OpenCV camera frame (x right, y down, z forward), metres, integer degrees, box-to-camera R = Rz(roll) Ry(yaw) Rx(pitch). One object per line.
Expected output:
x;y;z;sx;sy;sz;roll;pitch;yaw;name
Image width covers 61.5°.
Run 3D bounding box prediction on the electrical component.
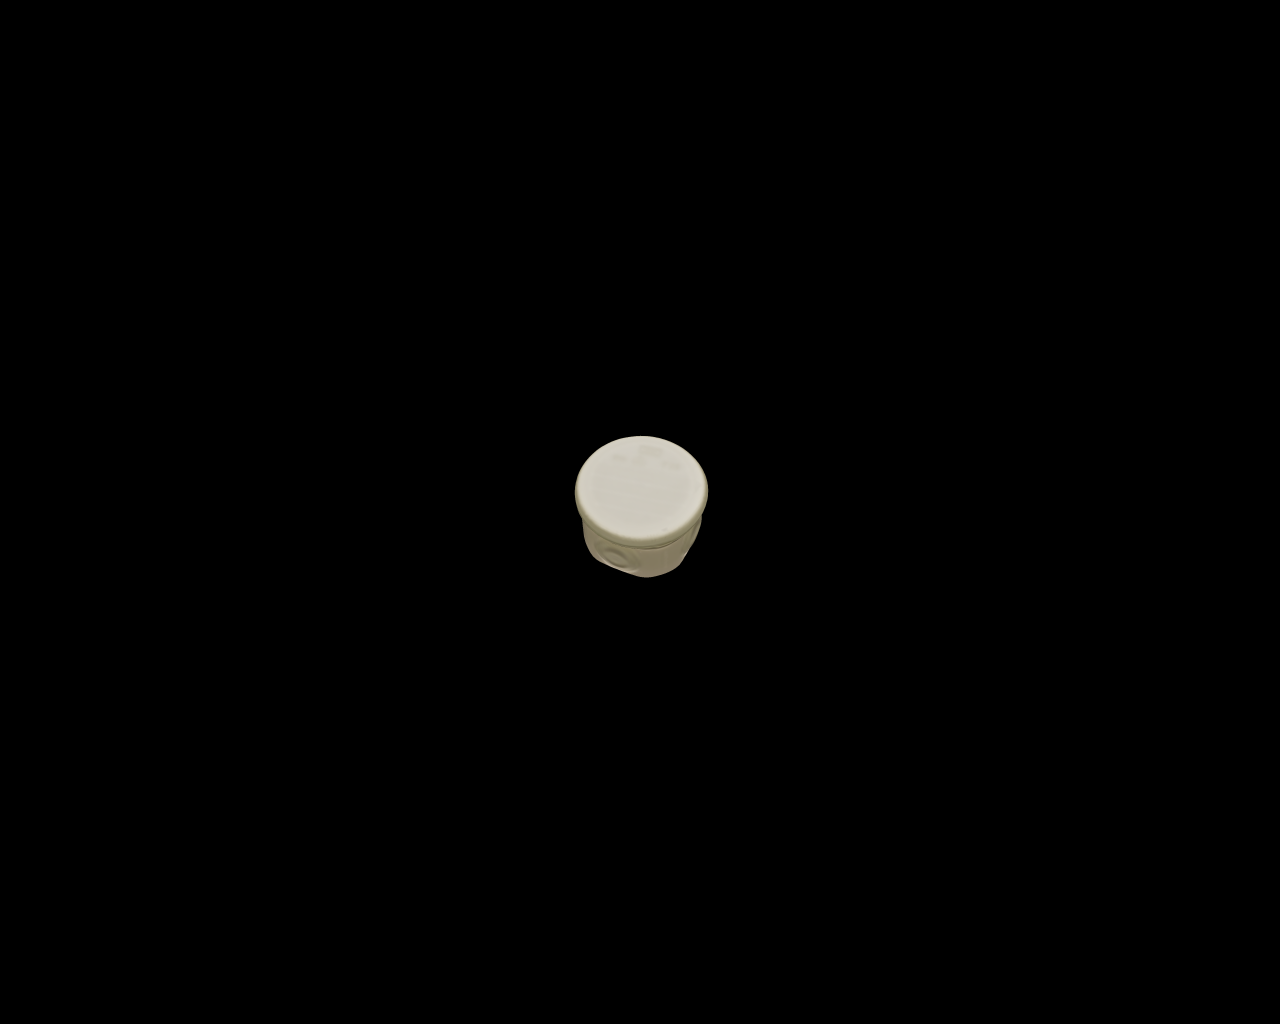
0.001;-0.003;0.650;0.080;0.080;0.050;0;-34;0;electrical component
